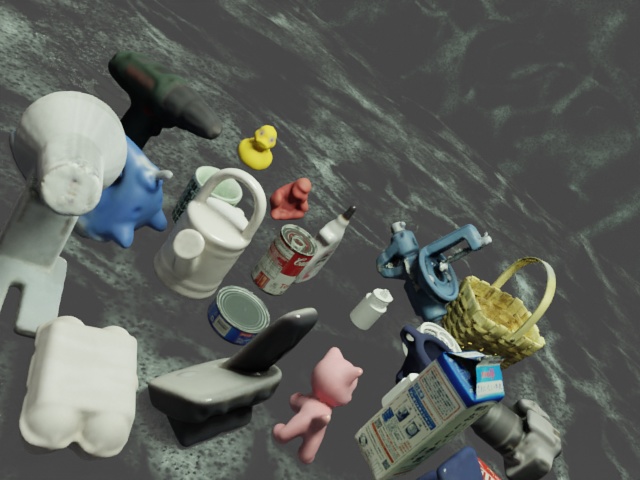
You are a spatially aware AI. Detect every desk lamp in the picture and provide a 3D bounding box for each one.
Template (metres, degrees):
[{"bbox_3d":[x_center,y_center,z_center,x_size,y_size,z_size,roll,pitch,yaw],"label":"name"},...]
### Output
[{"bbox_3d":[-0.294,-0.037,0.632,0.118,0.213,0.203,21,33,-31],"label":"desk lamp"}]

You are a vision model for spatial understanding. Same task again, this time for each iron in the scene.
[{"bbox_3d":[-0.318,-0.113,0.794,0.258,0.141,0.119,41,28,4],"label":"iron"}]

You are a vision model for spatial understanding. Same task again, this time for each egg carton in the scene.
[{"bbox_3d":[-0.241,0.148,0.579,0.107,0.069,0.150,20,33,-32],"label":"egg carton"}]

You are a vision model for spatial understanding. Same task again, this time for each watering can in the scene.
[{"bbox_3d":[-0.146,-0.011,0.792,0.101,0.194,0.172,29,29,-18],"label":"watering can"}]

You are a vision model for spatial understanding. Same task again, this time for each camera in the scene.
[{"bbox_3d":[0.332,0.319,0.977,0.137,0.100,0.143,39,28,-1],"label":"camera"}]

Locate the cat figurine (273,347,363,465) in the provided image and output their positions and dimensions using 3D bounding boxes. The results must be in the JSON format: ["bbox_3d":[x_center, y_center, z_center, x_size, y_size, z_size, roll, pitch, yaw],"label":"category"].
[{"bbox_3d":[0.008,0.204,0.741,0.067,0.117,0.128,37,28,-4],"label":"cat figurine"}]

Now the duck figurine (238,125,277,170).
[{"bbox_3d":[-0.124,-0.208,1.225,0.078,0.086,0.104,33,28,-11],"label":"duck figurine"}]

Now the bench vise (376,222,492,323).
[{"bbox_3d":[0.221,0.030,1.144,0.207,0.219,0.122,44,28,10],"label":"bench vise"}]

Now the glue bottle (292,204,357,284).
[{"bbox_3d":[0.009,0.004,0.979,0.037,0.173,0.078,45,28,11],"label":"glue bottle"}]

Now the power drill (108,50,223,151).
[{"bbox_3d":[-0.260,-0.168,0.873,0.229,0.208,0.076,49,29,18],"label":"power drill"}]

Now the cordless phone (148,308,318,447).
[{"bbox_3d":[-0.093,0.137,0.648,0.094,0.185,0.148,50,30,21],"label":"cordless phone"}]

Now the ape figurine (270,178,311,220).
[{"bbox_3d":[-0.052,-0.084,1.122,0.078,0.092,0.076,31,29,-14],"label":"ape figurine"}]

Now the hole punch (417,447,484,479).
[{"bbox_3d":[0.188,0.348,0.773,0.109,0.091,0.101,-3,49,-52],"label":"hole punch"}]

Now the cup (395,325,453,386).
[{"bbox_3d":[0.159,0.207,0.942,0.117,0.095,0.092,46,29,14],"label":"cup"}]
